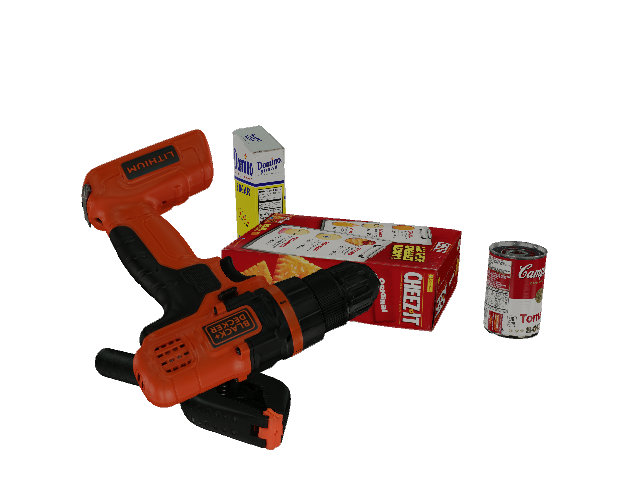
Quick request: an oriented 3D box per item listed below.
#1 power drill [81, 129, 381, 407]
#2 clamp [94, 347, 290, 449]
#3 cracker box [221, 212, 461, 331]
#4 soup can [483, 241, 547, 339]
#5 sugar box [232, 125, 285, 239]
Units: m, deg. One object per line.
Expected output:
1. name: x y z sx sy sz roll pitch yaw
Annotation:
1. power drill: -0.073 0.010 0.763 0.184 0.188 0.057 -23 -29 -22
2. clamp: -0.080 0.126 0.935 0.164 0.036 0.210 -7 17 -37
3. cracker box: 0.025 0.029 1.088 0.214 0.072 0.164 6 15 15
4. soup can: 0.231 0.058 1.269 0.068 0.102 0.068 2 15 -1
5. sugar box: -0.075 -0.043 1.306 0.048 0.176 0.093 -12 26 -17
